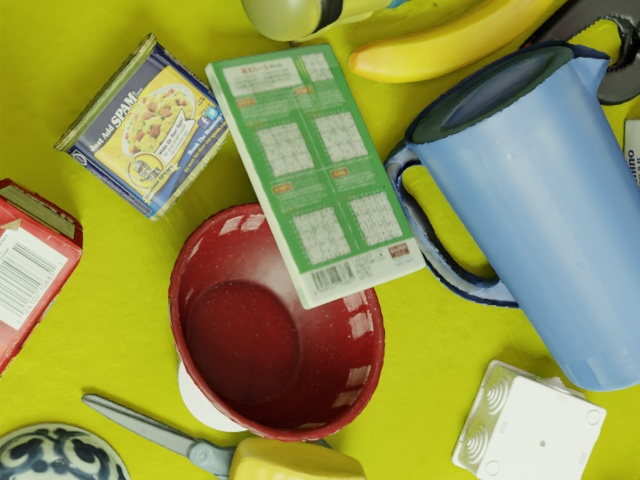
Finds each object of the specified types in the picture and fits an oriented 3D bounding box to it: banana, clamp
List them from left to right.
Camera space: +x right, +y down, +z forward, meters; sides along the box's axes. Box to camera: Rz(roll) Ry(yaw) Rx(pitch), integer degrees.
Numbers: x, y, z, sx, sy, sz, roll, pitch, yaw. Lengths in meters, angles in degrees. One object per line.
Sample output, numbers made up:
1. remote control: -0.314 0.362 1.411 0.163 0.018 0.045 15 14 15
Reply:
1. banana: 0.110 -0.162 0.779 0.197 0.037 0.069 -35 125 -4
2. clamp: 0.256 -0.147 0.822 0.210 0.036 0.164 -18 101 -9

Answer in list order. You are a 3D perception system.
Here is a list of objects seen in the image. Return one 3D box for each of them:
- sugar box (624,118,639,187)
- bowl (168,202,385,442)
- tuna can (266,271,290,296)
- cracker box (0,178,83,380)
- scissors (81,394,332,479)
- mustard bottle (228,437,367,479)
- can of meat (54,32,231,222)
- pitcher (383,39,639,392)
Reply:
1. sugar box: 0.281 -0.043 0.768 0.048 0.176 0.093 -1 97 -12
2. bowl: -0.037 0.059 0.707 0.161 0.055 0.162 14 63 -28
3. tuna can: -0.005 0.001 0.776 0.086 0.034 0.086 -1 96 -14
4. cracker box: -0.215 0.046 0.636 0.072 0.214 0.164 35 87 -13
5. scissors: -0.068 0.147 0.784 0.096 0.016 0.201 -46 105 -3
6. mustard bottle: -0.035 0.242 0.771 0.096 0.058 0.192 13 103 -12
7. can of meat: -0.116 -0.075 0.729 0.084 0.057 0.102 40 86 -16
8. pitcher: 0.166 -0.008 0.778 0.144 0.149 0.243 -40 107 -23
